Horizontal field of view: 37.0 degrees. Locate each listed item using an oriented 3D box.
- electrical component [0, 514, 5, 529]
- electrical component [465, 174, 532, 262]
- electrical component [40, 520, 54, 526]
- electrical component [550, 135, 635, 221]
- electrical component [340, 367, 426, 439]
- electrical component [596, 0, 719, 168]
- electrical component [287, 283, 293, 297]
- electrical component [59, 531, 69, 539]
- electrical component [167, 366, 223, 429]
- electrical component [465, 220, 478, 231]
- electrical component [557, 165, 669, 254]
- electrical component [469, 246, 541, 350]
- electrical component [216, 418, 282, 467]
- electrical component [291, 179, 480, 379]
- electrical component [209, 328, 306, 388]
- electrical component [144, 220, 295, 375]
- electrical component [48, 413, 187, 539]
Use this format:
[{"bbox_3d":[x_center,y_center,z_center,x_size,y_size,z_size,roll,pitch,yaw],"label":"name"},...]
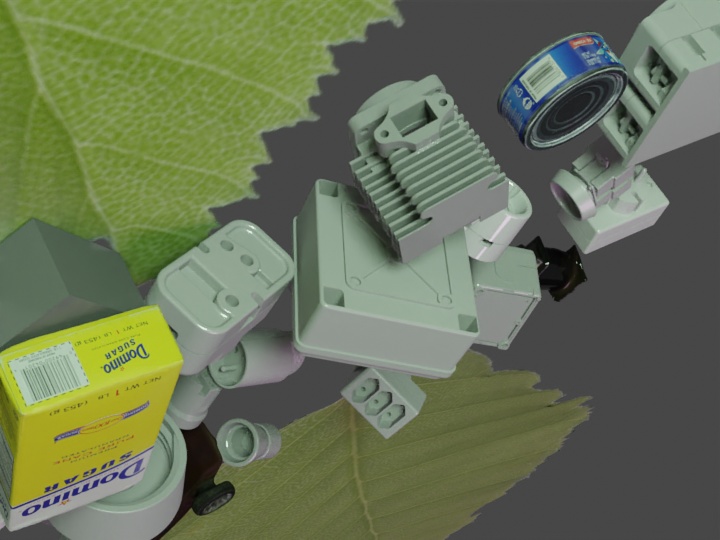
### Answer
[{"bbox_3d":[-0.273,0.164,0.792,0.045,0.045,0.055,-12,152,-39],"label":"electrical component"},{"bbox_3d":[0.098,-0.042,0.819,0.055,0.055,0.047,-7,144,-45],"label":"electrical component"},{"bbox_3d":[-0.216,0.165,0.866,0.079,0.044,0.077,-3,145,-49],"label":"electrical component"},{"bbox_3d":[0.190,-0.073,0.884,0.055,0.048,0.066,-37,158,-5],"label":"electrical component"},{"bbox_3d":[0.028,0.113,1.055,0.047,0.065,0.076,-43,-176,26],"label":"electrical component"},{"bbox_3d":[0.268,-0.155,0.787,0.186,0.060,0.105,-21,156,-24],"label":"electrical component"},{"bbox_3d":[0.000,0.000,0.789,0.076,0.047,0.083,-42,156,25],"label":"electrical component"},{"bbox_3d":[-0.236,0.206,0.914,0.048,0.055,0.066,-6,148,-46],"label":"electrical component"},{"bbox_3d":[-0.130,0.095,0.836,0.040,0.040,0.046,-2,138,-51],"label":"electrical component"},{"bbox_3d":[0.061,-0.049,0.766,0.066,0.048,0.055,-41,162,7],"label":"electrical component"},{"bbox_3d":[0.230,-0.064,0.948,0.083,0.047,0.075,-22,156,-22],"label":"electrical component"},{"bbox_3d":[0.111,0.023,0.946,0.062,0.061,0.096,10,140,-12],"label":"electrical component"},{"bbox_3d":[-0.102,0.162,1.014,0.044,0.044,0.065,-36,162,13],"label":"electrical component"},{"bbox_3d":[0.014,0.006,0.694,0.109,0.108,0.056,12,138,-18],"label":"electrical component"},{"bbox_3d":[-0.075,0.067,0.842,0.081,0.043,0.043,-1,143,-51],"label":"electrical component"},{"bbox_3d":[-0.092,0.019,0.671,0.095,0.054,0.059,-41,172,-48],"label":"electrical component"},{"bbox_3d":[-0.179,0.142,0.788,0.108,0.108,0.060,-17,148,-32],"label":"electrical component"}]
